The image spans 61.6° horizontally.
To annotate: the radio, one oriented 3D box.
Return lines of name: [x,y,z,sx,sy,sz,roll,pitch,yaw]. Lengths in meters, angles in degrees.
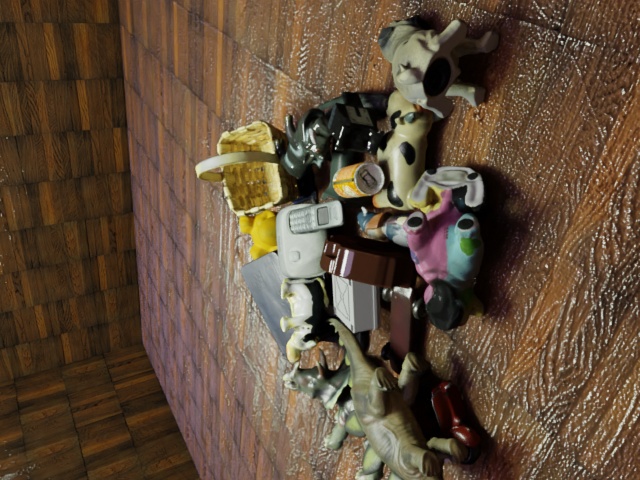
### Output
radio: [-0.068,0.131,1.174,0.131,0.073,0.229,-32,85,37]

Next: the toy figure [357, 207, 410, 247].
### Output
toy figure: [0.125,-0.022,0.911,0.155,0.058,0.064,9,127,37]

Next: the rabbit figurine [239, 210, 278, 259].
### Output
rabbit figurine: [-0.100,-0.015,1.247,0.173,0.162,0.121,162,97,-83]

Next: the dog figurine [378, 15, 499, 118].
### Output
dog figurine: [0.124,-0.257,0.757,0.191,0.172,0.121,36,120,41]

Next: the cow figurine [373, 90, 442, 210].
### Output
cow figurine: [0.137,-0.143,0.857,0.127,0.085,0.194,-159,64,-63]

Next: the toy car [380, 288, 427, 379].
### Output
toy car: [0.156,0.161,0.970,0.089,0.053,0.201,29,129,47]

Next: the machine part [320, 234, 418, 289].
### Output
machine part: [0.087,0.032,0.916,0.180,0.179,0.056,25,108,55]

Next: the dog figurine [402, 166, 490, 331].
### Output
dog figurine: [0.196,0.024,0.799,0.109,0.191,0.219,3,135,24]

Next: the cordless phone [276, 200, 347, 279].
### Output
cordless phone: [-0.002,-0.002,1.029,0.184,0.089,0.146,-11,82,54]

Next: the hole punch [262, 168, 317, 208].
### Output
hole punch: [-0.074,-0.136,1.228,0.116,0.092,0.142,-18,81,57]

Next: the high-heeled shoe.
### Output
high-heeled shoe: [0.043,0.059,1.108,0.249,0.086,0.145,56,137,32]

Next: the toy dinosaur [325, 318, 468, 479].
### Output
toy dinosaur: [0.107,0.283,0.903,0.472,0.105,0.198,-112,34,-41]

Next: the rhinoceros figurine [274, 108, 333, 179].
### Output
rhinoceros figurine: [-0.023,-0.178,0.993,0.190,0.073,0.112,-41,59,60]

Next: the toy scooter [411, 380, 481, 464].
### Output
toy scooter: [0.195,0.291,0.923,0.184,0.075,0.135,7,112,54]

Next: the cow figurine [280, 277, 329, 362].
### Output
cow figurine: [-0.028,0.159,1.075,0.068,0.098,0.167,-73,-20,-87]

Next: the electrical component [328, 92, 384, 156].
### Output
electrical component: [0.053,-0.191,0.870,0.119,0.075,0.047,-107,28,-45]

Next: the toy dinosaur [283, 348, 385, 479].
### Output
toy dinosaur: [0.112,0.367,1.058,0.405,0.131,0.192,32,123,30]

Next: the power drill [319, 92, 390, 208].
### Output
power drill: [0.056,-0.166,0.995,0.232,0.086,0.207,24,125,57]
